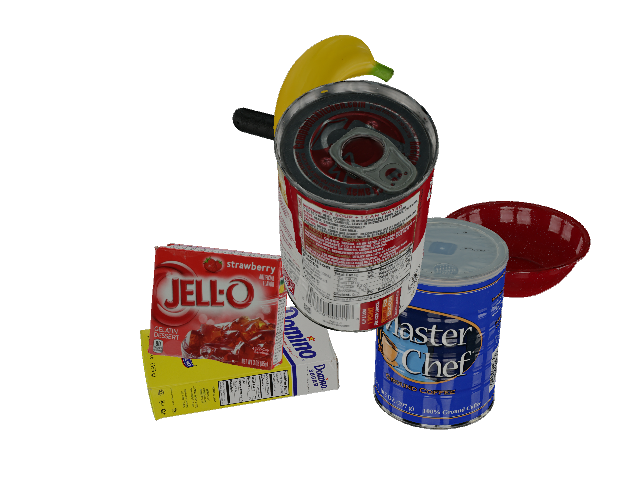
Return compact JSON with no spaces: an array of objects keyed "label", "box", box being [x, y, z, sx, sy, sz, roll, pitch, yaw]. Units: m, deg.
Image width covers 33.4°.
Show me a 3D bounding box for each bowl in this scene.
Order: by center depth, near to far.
[{"label":"bowl","box":[0.209,0.016,1.163,0.162,0.055,0.162,-1,29,0]}]

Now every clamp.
[{"label":"clamp","box":[-0.010,-0.108,1.115,0.120,0.039,0.172,-18,37,-26]}]

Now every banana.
[{"label":"banana","box":[0.003,-0.114,0.844,0.037,0.069,0.197,-49,4,45]}]

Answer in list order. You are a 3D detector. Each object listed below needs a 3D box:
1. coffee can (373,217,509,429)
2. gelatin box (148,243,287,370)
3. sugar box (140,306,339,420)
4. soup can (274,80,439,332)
[{"label":"coffee can","box":[0.095,0.066,0.865,0.103,0.140,0.103,0,28,0]},{"label":"gelatin box","box":[-0.067,0.043,0.705,0.089,0.073,0.030,6,6,14]},{"label":"sugar box","box":[-0.078,0.112,1.010,0.176,0.048,0.093,-11,35,-8]},{"label":"soup can","box":[0.015,-0.012,0.477,0.068,0.068,0.102,0,-36,0]}]
